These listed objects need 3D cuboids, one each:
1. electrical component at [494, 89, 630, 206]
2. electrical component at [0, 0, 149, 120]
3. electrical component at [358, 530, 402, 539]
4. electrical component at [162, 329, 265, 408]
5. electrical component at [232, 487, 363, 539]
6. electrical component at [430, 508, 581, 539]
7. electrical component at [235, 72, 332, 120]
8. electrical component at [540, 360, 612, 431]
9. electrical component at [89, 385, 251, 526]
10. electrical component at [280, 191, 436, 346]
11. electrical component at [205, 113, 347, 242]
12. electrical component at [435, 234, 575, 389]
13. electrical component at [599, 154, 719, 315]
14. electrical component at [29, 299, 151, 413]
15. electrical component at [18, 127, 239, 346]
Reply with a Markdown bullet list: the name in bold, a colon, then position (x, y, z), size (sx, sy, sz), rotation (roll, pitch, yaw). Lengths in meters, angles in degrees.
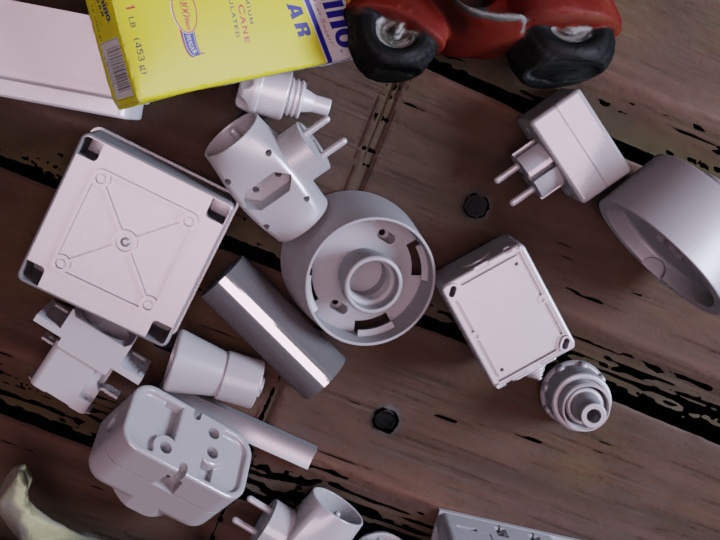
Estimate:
- **electrical component**: position (0.127, -0.073, 0.722), size (0.077, 0.047, 0.065), rotation (-35, 100, 3)
- **electrical component**: position (-0.190, -0.132, 0.677), size (0.113, 0.078, 0.057), rotation (10, 97, -5)
- **electrical component**: position (0.016, 0.216, 0.763), size (0.048, 0.055, 0.066), rotation (-42, 100, 4)
- **electrical component**: position (-0.098, 0.071, 0.738), size (0.065, 0.044, 0.044), rotation (18, 99, -11)
- **electrical component**: position (-0.052, 0.188, 0.760), size (0.079, 0.043, 0.077), rotation (33, 97, -9)
- **electrical component**: position (0.136, 0.251, 0.775), size (0.186, 0.060, 0.105), rotation (14, 99, -6)
- **electrical component**: position (-0.050, -0.115, 0.710), size (0.061, 0.035, 0.035), rotation (15, 99, -9)
- **electrical component**: position (0.154, 0.092, 0.746), size (0.048, 0.062, 0.048), rotation (-1, 100, -3)
- **electrical component**: position (-0.130, 0.129, 0.728), size (0.095, 0.053, 0.059), rotation (34, 128, -22)
- **electrical component**: position (0.000, 0.000, 0.732), size (0.099, 0.064, 0.099), rotation (-5, 109, -14)
- **electrical component**: position (-0.046, -0.070, 0.701), size (0.079, 0.043, 0.077), rotation (-34, 116, 13)
- **electrical component**: position (0.099, 0.032, 0.732), size (0.062, 0.061, 0.096), rotation (-29, 101, 1)
- **electrical component**: position (0.218, -0.029, 0.708), size (0.060, 0.108, 0.108), rotation (-45, 100, -1)
- **electrical component**: position (-0.187, 0.059, 0.730), size (0.081, 0.042, 0.063), rotation (34, 98, -8)
- **electrical component**: position (-0.151, -0.022, 0.710), size (0.109, 0.056, 0.108), rotation (26, 98, -8)
